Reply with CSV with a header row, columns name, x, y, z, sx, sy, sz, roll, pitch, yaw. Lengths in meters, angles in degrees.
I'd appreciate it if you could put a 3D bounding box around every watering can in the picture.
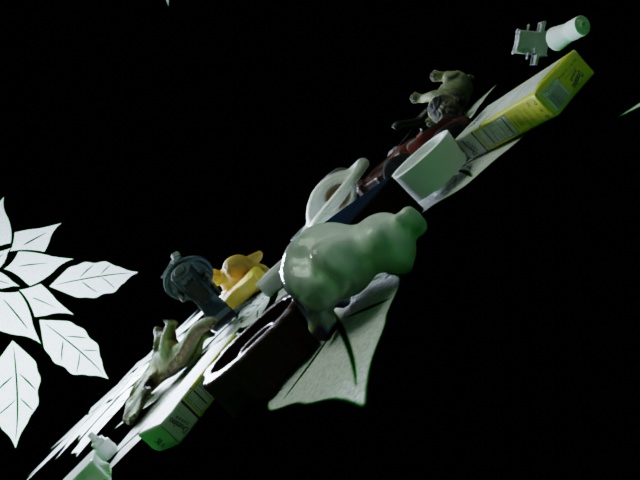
name,x,y,z,sx,sy,sz,roll,pitch,yaw
watering can,0.004,-0.063,1.255,0.345,0.104,0.226,-51,4,11

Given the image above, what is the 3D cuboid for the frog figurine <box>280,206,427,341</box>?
name,x,y,z,sx,sy,sz,roll,pitch,yaw
frog figurine,0.034,0.012,0.567,0.157,0.124,0.138,-52,-18,28

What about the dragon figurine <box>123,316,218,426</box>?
name,x,y,z,sx,sy,sz,roll,pitch,yaw
dragon figurine,-0.349,0.299,1.147,0.404,0.121,0.248,-34,28,57
